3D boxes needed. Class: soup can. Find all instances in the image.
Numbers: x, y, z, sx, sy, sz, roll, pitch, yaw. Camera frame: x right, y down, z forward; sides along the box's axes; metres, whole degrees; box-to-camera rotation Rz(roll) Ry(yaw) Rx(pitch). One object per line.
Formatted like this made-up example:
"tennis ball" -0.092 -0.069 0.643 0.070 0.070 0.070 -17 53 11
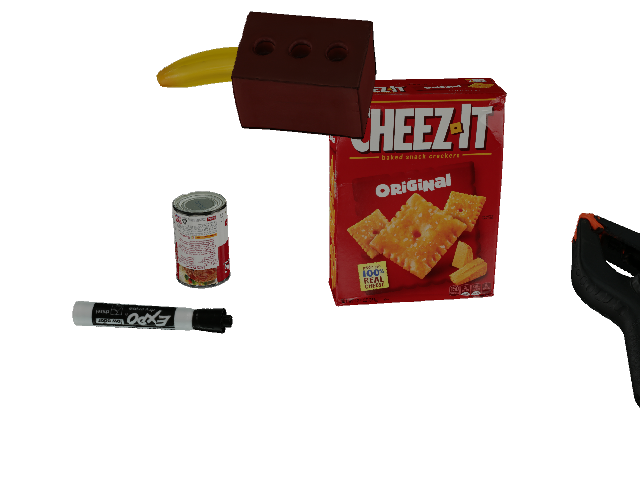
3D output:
"soup can" -0.147 -0.002 1.313 0.068 0.102 0.068 0 26 0

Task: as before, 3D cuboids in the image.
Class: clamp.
"clamp" 0.235 0.043 0.725 0.120 0.039 0.171 -3 45 -19

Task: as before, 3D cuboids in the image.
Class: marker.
"marker" -0.126 0.058 0.804 0.121 0.020 0.020 2 0 8

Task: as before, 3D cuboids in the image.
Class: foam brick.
"foam brick" -0.009 -0.098 0.637 0.078 0.053 0.051 6 -28 11

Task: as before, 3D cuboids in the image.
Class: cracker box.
"cracker box" 0.091 -0.046 1.046 0.164 0.214 0.072 -2 21 -6

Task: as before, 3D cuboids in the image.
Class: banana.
"banana" -0.074 -0.177 1.121 0.198 0.037 0.069 10 44 19
